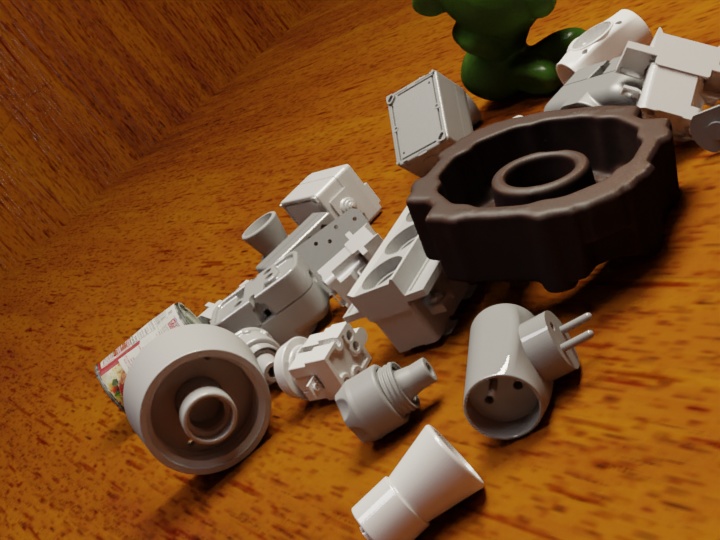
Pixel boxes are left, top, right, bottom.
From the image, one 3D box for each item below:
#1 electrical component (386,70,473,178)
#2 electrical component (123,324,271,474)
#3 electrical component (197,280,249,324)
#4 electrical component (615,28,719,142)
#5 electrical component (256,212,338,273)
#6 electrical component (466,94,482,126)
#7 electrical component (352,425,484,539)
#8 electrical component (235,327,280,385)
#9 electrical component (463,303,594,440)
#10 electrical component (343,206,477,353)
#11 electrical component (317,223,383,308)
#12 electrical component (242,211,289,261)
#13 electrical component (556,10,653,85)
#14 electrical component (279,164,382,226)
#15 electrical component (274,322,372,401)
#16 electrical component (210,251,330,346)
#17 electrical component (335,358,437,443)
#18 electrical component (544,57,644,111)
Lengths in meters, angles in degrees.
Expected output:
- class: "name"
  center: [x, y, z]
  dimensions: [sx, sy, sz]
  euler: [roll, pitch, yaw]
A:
- class: "electrical component"
  center: [0.071, -0.142, 1.040]
  dimensions: [0.062, 0.061, 0.096]
  euler: [-26, 59, 33]
- class: "electrical component"
  center: [-0.118, 0.100, 0.803]
  dimensions: [0.108, 0.108, 0.060]
  euler: [-41, 24, -6]
- class: "electrical component"
  center: [-0.114, 0.043, 1.032]
  dimensions: [0.064, 0.042, 0.081]
  euler: [-42, 19, -16]
- class: "electrical component"
  center: [0.219, -0.126, 0.749]
  dimensions: [0.042, 0.081, 0.063]
  euler: [78, -151, -76]
- class: "electrical component"
  center: [-0.060, -0.012, 1.050]
  dimensions: [0.083, 0.047, 0.076]
  euler: [-45, 19, -18]
- class: "electrical component"
  center: [0.078, -0.151, 1.126]
  dimensions: [0.077, 0.043, 0.079]
  euler: [-41, 18, -6]
- class: "electrical component"
  center: [0.028, 0.120, 0.574]
  dimensions: [0.065, 0.044, 0.044]
  euler: [-43, 18, 0]
- class: "electrical component"
  center: [-0.082, 0.076, 0.889]
  dimensions: [0.048, 0.048, 0.062]
  euler: [-43, 25, -13]
- class: "electrical component"
  center: [0.097, 0.048, 0.608]
  dimensions: [0.079, 0.043, 0.077]
  euler: [-31, 19, 22]
- class: "electrical component"
  center: [0.049, -0.002, 0.789]
  dimensions: [0.079, 0.063, 0.121]
  euler: [-22, 25, 42]
- class: "electrical component"
  center: [0.000, 0.000, 0.916]
  dimensions: [0.064, 0.042, 0.081]
  euler: [-42, 17, 0]
- class: "electrical component"
  center: [-0.090, -0.027, 1.132]
  dimensions: [0.045, 0.055, 0.045]
  euler: [-34, 18, 13]
- class: "electrical component"
  center: [0.211, -0.193, 0.969]
  dimensions: [0.077, 0.044, 0.079]
  euler: [-41, 18, -6]
- class: "electrical component"
  center: [-0.024, -0.067, 1.090]
  dimensions: [0.061, 0.061, 0.096]
  euler: [-47, 20, -24]
- class: "electrical component"
  center: [-0.030, 0.070, 0.799]
  dimensions: [0.055, 0.048, 0.066]
  euler: [-15, 28, 35]
- class: "electrical component"
  center: [-0.075, 0.037, 0.941]
  dimensions: [0.095, 0.059, 0.053]
  euler: [-35, 18, 10]
- class: "electrical component"
  center: [0.019, 0.079, 0.686]
  dimensions: [0.062, 0.043, 0.043]
  euler: [-33, 19, 13]
- class: "electrical component"
  center: [0.191, -0.123, 0.825]
  dimensions: [0.059, 0.053, 0.095]
  euler: [-47, 20, -24]
